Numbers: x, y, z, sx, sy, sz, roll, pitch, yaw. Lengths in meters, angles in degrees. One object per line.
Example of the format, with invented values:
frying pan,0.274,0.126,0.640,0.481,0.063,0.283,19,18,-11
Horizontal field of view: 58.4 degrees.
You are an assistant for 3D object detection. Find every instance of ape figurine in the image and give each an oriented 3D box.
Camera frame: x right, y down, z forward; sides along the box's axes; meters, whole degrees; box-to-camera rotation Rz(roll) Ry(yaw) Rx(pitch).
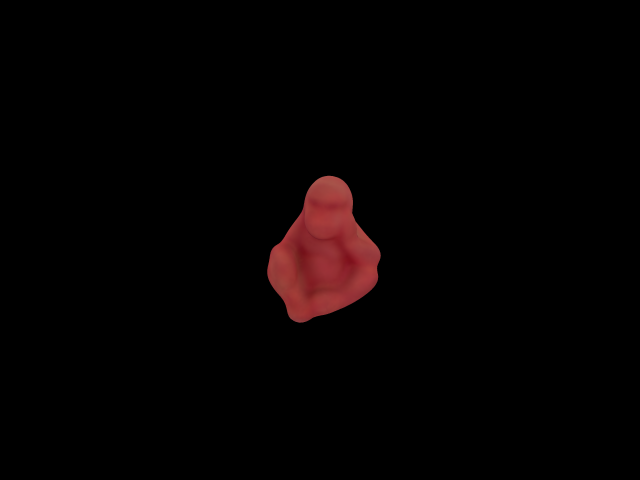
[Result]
ape figurine,0.004,0.001,0.400,0.077,0.092,0.076,2,18,7
